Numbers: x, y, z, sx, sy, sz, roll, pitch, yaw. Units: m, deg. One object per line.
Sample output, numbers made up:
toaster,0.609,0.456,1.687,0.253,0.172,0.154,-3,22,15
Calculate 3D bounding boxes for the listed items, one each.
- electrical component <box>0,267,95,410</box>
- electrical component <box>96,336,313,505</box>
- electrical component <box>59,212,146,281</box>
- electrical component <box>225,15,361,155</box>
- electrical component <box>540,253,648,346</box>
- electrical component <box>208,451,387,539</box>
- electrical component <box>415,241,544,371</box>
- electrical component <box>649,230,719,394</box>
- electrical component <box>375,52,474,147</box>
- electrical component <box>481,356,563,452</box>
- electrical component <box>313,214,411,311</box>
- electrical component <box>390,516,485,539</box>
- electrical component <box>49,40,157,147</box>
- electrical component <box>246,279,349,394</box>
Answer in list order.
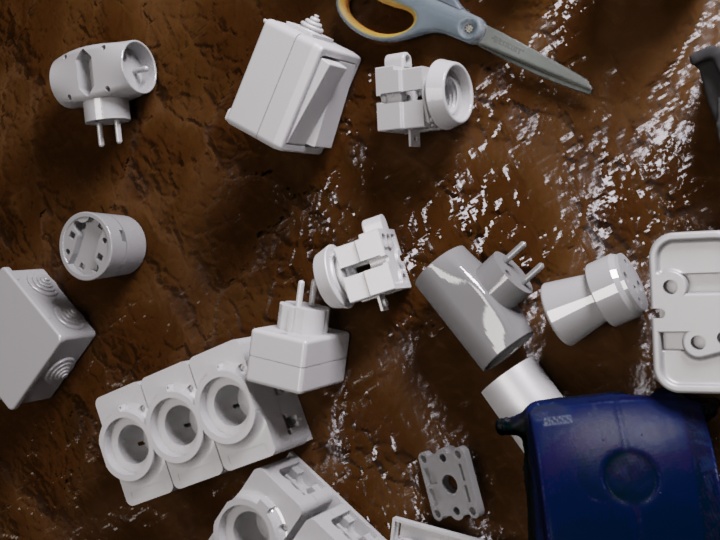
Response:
electrical component,-0.286,0.057,0.924,0.099,0.048,0.099,46,111,18
electrical component,-0.126,0.117,0.836,0.150,0.062,0.089,-24,82,27
electrical component,-0.209,-0.020,0.881,0.055,0.047,0.055,1,93,28
electrical component,-0.042,-0.136,0.779,0.061,0.062,0.096,31,106,23
electrical component,0.151,0.018,0.694,0.055,0.045,0.045,-27,80,26
electrical component,-0.076,0.247,0.817,0.105,0.060,0.186,40,109,20
electrical component,0.089,0.014,0.727,0.079,0.043,0.077,-44,73,22
electrical component,0.211,0.024,0.654,0.054,0.059,0.095,-2,92,28
electrical component,0.045,-0.119,0.744,0.055,0.048,0.066,-1,92,35
electrical component,0.122,0.102,0.715,0.043,0.043,0.081,-41,74,23
electrical component,0.000,0.000,0.773,0.055,0.048,0.066,-18,84,20
electrical component,0.068,0.225,0.738,0.121,0.063,0.078,9,97,27
electrical component,-0.207,-0.141,0.876,0.077,0.043,0.079,-6,90,28
electrical component,-0.042,0.044,0.786,0.047,0.066,0.076,11,98,27
